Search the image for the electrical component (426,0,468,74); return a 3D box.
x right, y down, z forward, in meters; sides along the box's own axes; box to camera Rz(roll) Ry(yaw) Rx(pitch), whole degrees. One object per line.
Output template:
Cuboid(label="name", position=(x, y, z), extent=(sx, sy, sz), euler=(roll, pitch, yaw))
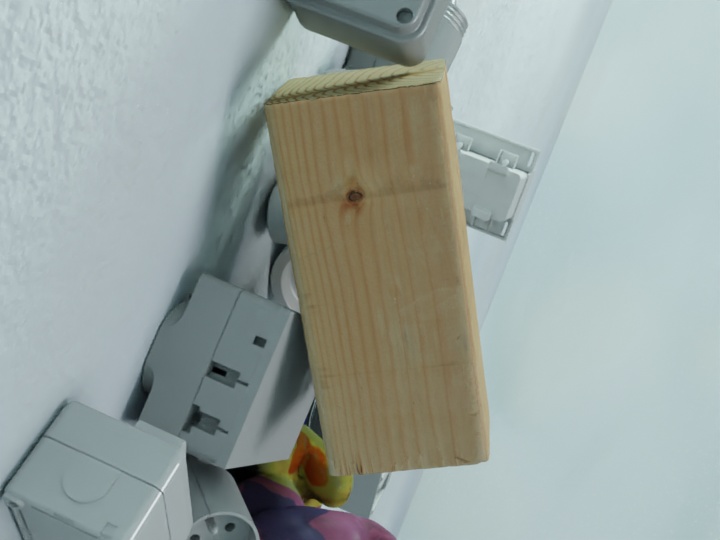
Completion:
Cuboid(label="electrical component", position=(0.053, -0.170, 0.805), extent=(0.043, 0.043, 0.081), euler=(79, 34, -70))

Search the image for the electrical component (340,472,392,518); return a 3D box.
Cuboid(label="electrical component", position=(-0.007, 0.152, 1.018), extent=(0.061, 0.089, 0.150), euler=(-55, 163, -49))

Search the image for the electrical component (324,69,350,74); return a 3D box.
Cuboid(label="electrical component", position=(0.002, -0.090, 0.659), extent=(0.042, 0.081, 0.063), euler=(44, 46, -78))

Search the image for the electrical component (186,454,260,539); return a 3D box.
Cuboid(label="electrical component", position=(-0.085, 0.129, 0.584), extent=(0.081, 0.043, 0.043), euler=(45, -62, 63))

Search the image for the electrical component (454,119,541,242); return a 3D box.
Cuboid(label="electrical component", position=(0.075, -0.081, 0.880), extent=(0.078, 0.121, 0.063), euler=(-71, 166, 14))

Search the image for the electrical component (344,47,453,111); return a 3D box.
Cuboid(label="electrical component", position=(0.024, -0.109, 0.710), extent=(0.052, 0.074, 0.138), euler=(-36, 146, -70))

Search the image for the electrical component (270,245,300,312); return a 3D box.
Cuboid(label="electrical component", position=(0.000, 0.000, 0.732), extent=(0.108, 0.108, 0.060), euler=(100, 10, -47))

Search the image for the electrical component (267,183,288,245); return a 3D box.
Cuboid(label="electrical component", position=(-0.020, -0.033, 0.654), extent=(0.040, 0.078, 0.040), euler=(7, 90, -74))

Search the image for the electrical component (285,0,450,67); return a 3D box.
Cuboid(label="electrical component", position=(0.015, -0.170, 0.543), extent=(0.057, 0.078, 0.113), euler=(47, 65, -81))

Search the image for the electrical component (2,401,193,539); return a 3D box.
Cuboid(label="electrical component", position=(-0.116, 0.112, 0.502), extent=(0.096, 0.062, 0.061), euler=(97, 19, -53))

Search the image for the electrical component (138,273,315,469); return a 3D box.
Cuboid(label="electrical component", position=(-0.069, 0.060, 0.628), extent=(0.150, 0.062, 0.089), euler=(42, 71, -78))
